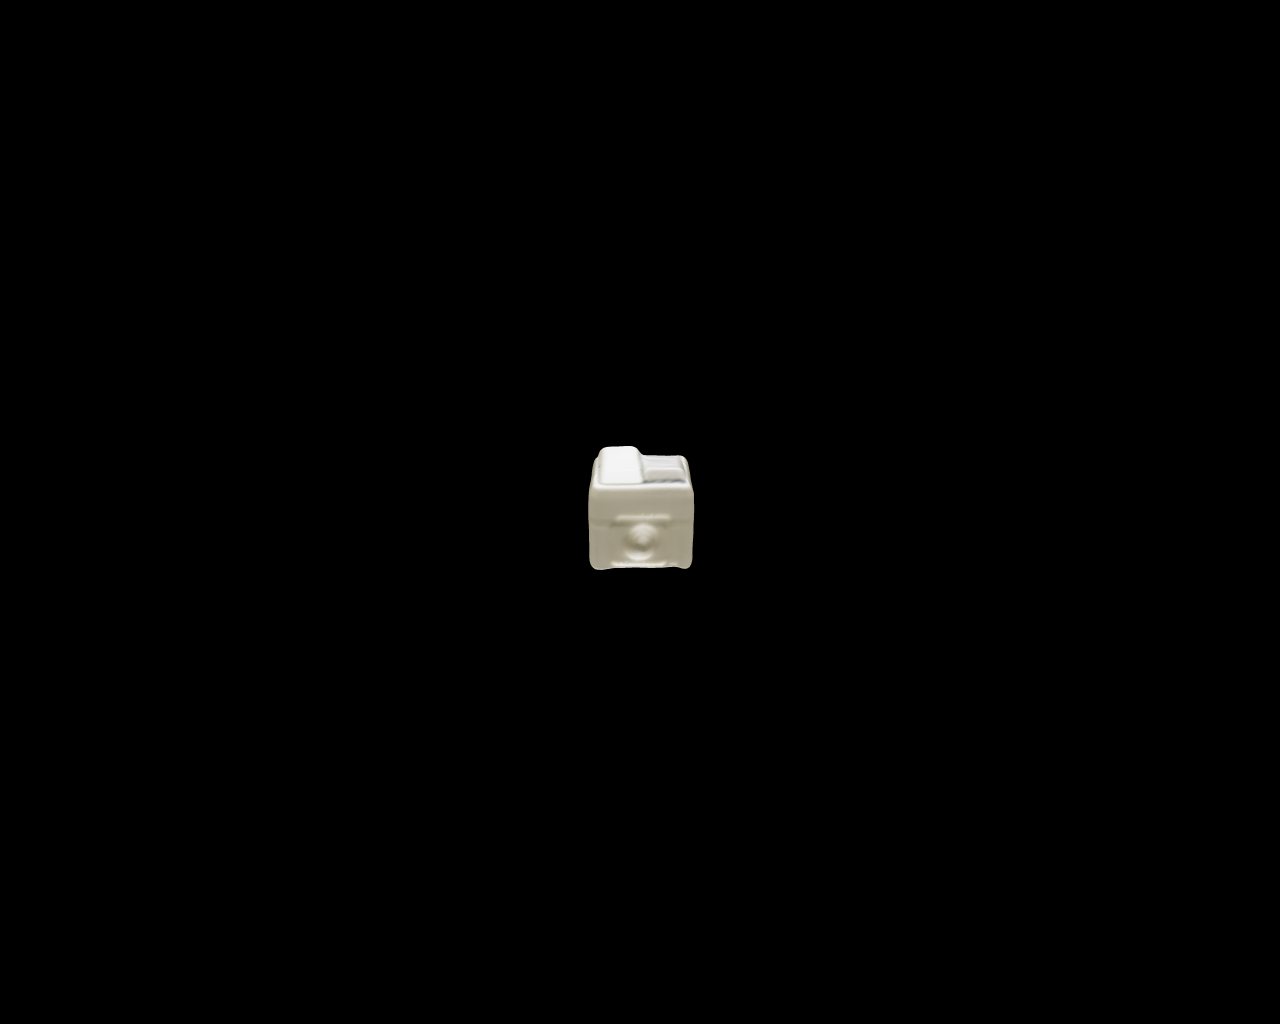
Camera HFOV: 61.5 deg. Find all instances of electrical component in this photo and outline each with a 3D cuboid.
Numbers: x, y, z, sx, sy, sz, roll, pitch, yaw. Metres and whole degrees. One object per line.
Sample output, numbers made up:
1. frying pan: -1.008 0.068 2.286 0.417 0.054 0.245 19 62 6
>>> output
1. electrical component: 0.001 -0.003 0.650 0.062 0.061 0.096 0 17 0
